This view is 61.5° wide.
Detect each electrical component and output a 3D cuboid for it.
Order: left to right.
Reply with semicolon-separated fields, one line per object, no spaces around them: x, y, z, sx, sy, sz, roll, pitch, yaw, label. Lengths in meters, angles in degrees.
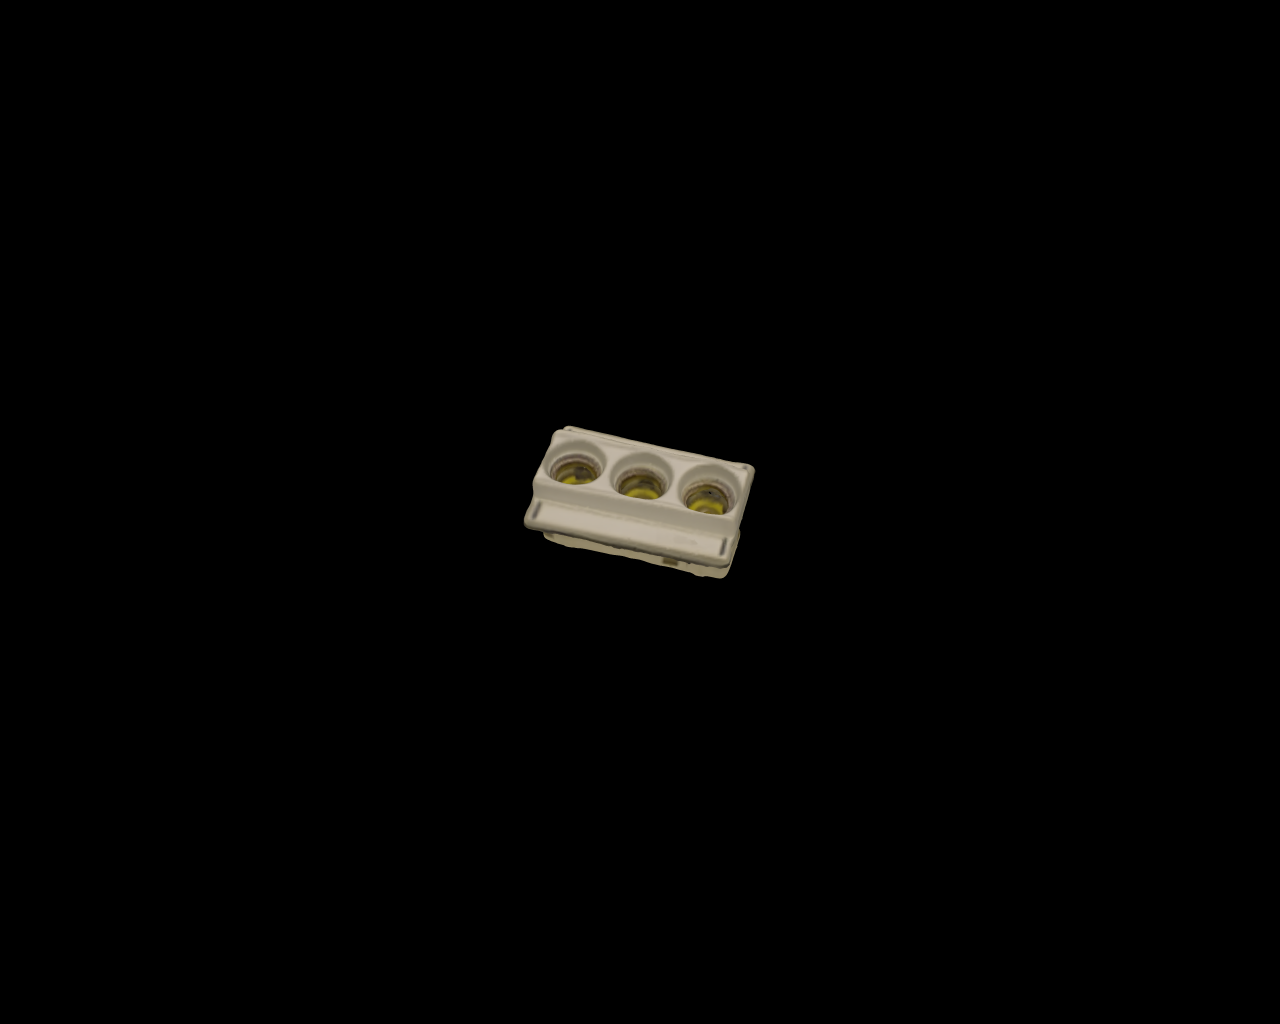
0.001;-0.003;0.650;0.121;0.079;0.063;12;-39;10;electrical component
